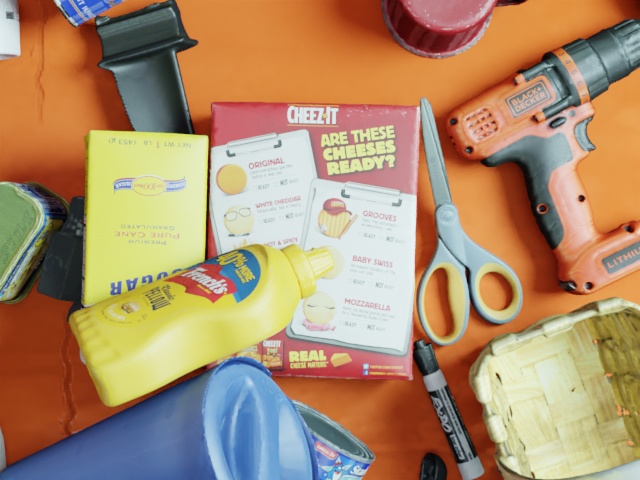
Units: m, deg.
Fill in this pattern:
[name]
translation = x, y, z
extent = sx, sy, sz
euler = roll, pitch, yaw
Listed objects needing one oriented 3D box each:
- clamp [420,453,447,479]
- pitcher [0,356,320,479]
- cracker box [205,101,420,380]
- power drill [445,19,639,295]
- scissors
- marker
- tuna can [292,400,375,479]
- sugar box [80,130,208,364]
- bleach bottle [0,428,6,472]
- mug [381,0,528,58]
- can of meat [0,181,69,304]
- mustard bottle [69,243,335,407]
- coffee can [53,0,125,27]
[clamp]
translation = 0.064, 0.269, 0.858
extent = 0.120, 0.039, 0.171
euler = -13, 89, -16
[pitcher]
translation = -0.134, 0.190, 0.784
extent = 0.243, 0.149, 0.145
euler = -24, 68, 26
[cracker box]
translation = -0.006, 0.001, 0.851
extent = 0.164, 0.072, 0.214
euler = 1, 90, 0
[power drill]
translation = 0.218, -0.064, 0.856
extent = 0.184, 0.057, 0.187
euler = -28, 88, 5
[scissors]
translation = 0.121, -0.012, 0.867
extent = 0.096, 0.016, 0.202
euler = 3, 97, -4
[marker]
translation = 0.103, 0.138, 0.877
extent = 0.020, 0.020, 0.121
euler = -23, 91, 1
[tuna can]
translation = -0.001, 0.163, 0.845
extent = 0.086, 0.086, 0.034
euler = 32, 93, 0
[sugar box]
translation = -0.136, 0.006, 0.820
extent = 0.093, 0.048, 0.176
euler = 1, 90, -15
[bleach bottle]
translation = -0.295, 0.191, 0.766
extent = 0.068, 0.251, 0.102
euler = -2, 91, 0
[mug]
translation = 0.109, -0.196, 0.841
extent = 0.117, 0.081, 0.093
euler = 2, 91, 1
[can of meat]
translation = -0.249, 0.003, 0.847
extent = 0.057, 0.084, 0.102
euler = 33, 91, 0
[mustard bottle]
translation = -0.078, 0.049, 0.764
extent = 0.191, 0.096, 0.058
euler = -22, 116, -14
[coffee can]
translation = -0.154, -0.244, 0.834
extent = 0.140, 0.103, 0.103
euler = -27, 90, 1
